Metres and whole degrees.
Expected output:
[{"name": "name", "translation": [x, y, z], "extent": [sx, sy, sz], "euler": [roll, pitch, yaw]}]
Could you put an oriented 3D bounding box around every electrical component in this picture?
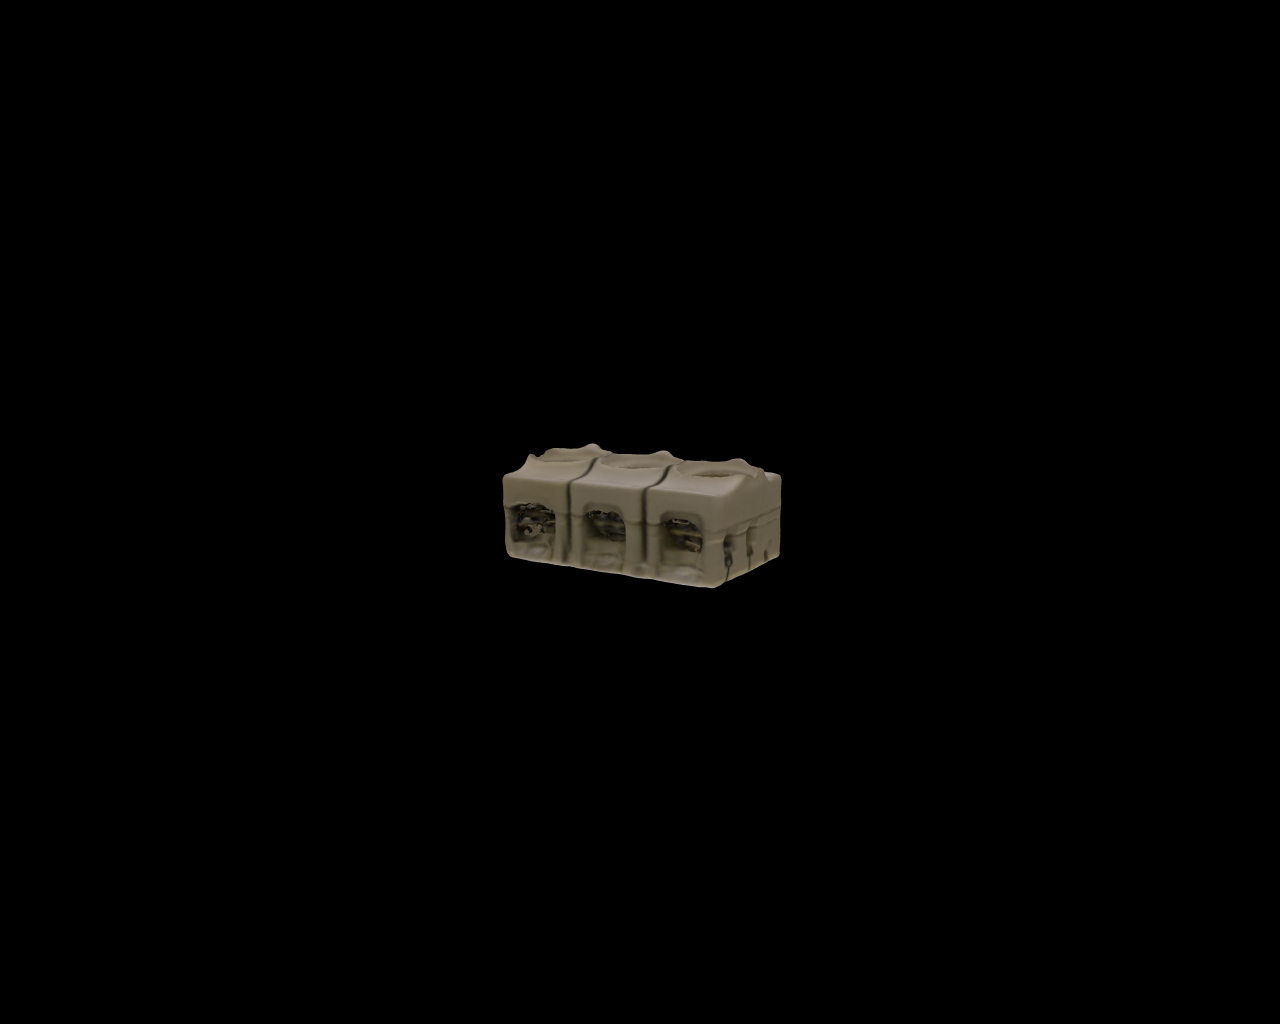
[{"name": "electrical component", "translation": [0.001, -0.003, 0.650], "extent": [0.150, 0.061, 0.090], "euler": [8, 15, 30]}]
